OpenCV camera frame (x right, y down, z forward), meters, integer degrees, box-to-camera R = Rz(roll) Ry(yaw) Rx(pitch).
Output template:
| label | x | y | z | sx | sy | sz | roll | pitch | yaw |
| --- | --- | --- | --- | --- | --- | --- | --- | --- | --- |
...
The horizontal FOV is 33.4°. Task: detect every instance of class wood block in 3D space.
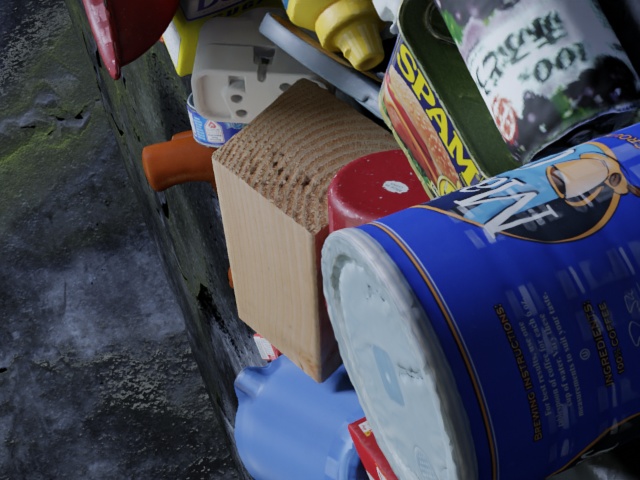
| label | x | y | z | sx | sy | sz | roll | pitch | yaw |
| --- | --- | --- | --- | --- | --- | --- | --- | --- | --- |
| wood block | -0.004 | 0.001 | 0.741 | 0.091 | 0.090 | 0.206 | 36 | 155 | 22 |

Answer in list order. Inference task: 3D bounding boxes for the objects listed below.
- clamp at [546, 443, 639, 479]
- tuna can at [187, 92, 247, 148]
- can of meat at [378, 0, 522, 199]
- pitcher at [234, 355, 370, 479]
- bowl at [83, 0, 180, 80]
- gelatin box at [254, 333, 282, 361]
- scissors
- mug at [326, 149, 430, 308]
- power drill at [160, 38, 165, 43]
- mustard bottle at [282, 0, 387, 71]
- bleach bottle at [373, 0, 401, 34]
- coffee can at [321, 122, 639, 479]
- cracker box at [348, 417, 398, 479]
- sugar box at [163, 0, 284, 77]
| label | x | y | z | sx | sy | sz | roll | pitch | yaw |
| --- | --- | --- | --- | --- | --- | --- | --- | --- | --- |
| clamp | 0.151 | 0.132 | 0.487 | 0.210 | 0.036 | 0.164 | -140 | 33 | -70 |
| tuna can | -0.069 | -0.111 | 0.904 | 0.086 | 0.086 | 0.034 | -131 | 26 | -57 |
| can of meat | 0.071 | -0.057 | 0.482 | 0.102 | 0.057 | 0.084 | 62 | 168 | 13 |
| pitcher | 0.034 | 0.170 | 0.849 | 0.243 | 0.149 | 0.145 | -179 | 82 | -71 |
| bowl | -0.130 | -0.189 | 0.693 | 0.162 | 0.055 | 0.162 | 163 | 90 | -77 |
| gelatin box | -0.020 | 0.093 | 1.040 | 0.089 | 0.073 | 0.030 | 161 | 88 | -76 |
| scissors | 0.046 | -0.074 | 0.622 | 0.202 | 0.016 | 0.096 | 39 | -165 | 22 |
| mug | 0.049 | -0.005 | 0.615 | 0.117 | 0.093 | 0.081 | -68 | -22 | -52 |
| power drill | -0.108 | -0.216 | 0.933 | 0.188 | 0.057 | 0.184 | -164 | 67 | -71 |
| mustard bottle | -0.009 | -0.182 | 0.619 | 0.192 | 0.058 | 0.096 | 65 | 160 | 16 |
| bleach bottle | -0.009 | -0.215 | 0.505 | 0.102 | 0.068 | 0.251 | -6 | -110 | -65 |
| coffee can | 0.084 | 0.022 | 0.367 | 0.103 | 0.140 | 0.103 | 160 | 90 | -77 |
| cracker box | 0.107 | 0.215 | 0.656 | 0.213 | 0.072 | 0.164 | 66 | 171 | -18 |
| sugar box | -0.061 | -0.176 | 0.760 | 0.176 | 0.093 | 0.048 | 140 | 108 | -77 |
